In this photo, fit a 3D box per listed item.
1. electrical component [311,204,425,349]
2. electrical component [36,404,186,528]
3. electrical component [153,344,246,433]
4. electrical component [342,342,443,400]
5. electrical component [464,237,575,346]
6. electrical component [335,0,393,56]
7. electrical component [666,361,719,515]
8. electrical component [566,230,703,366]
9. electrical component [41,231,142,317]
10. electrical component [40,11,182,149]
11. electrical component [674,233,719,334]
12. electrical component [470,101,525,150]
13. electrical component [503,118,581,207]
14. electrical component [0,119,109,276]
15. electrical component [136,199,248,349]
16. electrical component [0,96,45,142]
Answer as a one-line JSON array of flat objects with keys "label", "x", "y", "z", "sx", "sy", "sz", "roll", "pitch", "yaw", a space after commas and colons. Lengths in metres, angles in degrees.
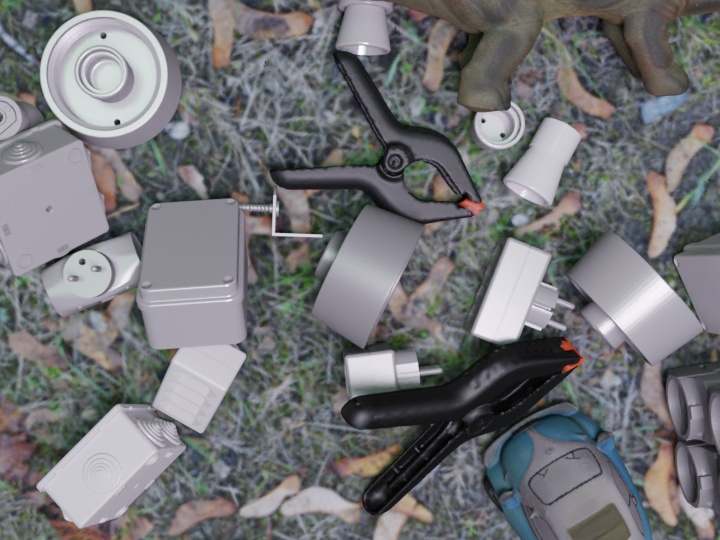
[{"label": "electrical component", "x": 0.000, "y": 0.000, "z": 0.839, "sx": 0.060, "sy": 0.108, "sz": 0.108, "roll": 27, "pitch": 90, "yaw": 3}, {"label": "electrical component", "x": -0.190, "y": 0.152, "z": 0.838, "sx": 0.099, "sy": 0.099, "sz": 0.048, "roll": -45, "pitch": 80, "yaw": -1}, {"label": "electrical component", "x": -0.120, "y": 0.074, "z": 0.855, "sx": 0.047, "sy": 0.083, "sz": 0.075, "roll": 30, "pitch": 52, "yaw": -3}, {"label": "electrical component", "x": 0.027, "y": 0.084, "z": 0.860, "sx": 0.077, "sy": 0.066, "sz": 0.047, "roll": -7, "pitch": 92, "yaw": -2}, {"label": "electrical component", "x": 0.136, "y": 0.025, "z": 0.872, "sx": 0.076, "sy": 0.047, "sz": 0.083, "roll": 22, "pitch": 90, "yaw": -3}, {"label": "electrical component", "x": 0.004, "y": -0.203, "z": 0.862, "sx": 0.045, "sy": 0.045, "sz": 0.055, "roll": 4, "pitch": 91, "yaw": -2}, {"label": "electrical component", "x": 0.289, "y": 0.133, "z": 0.811, "sx": 0.060, "sy": 0.186, "sz": 0.105, "roll": -8, "pitch": 92, "yaw": -2}, {"label": "electrical component", "x": 0.209, "y": 0.028, "z": 0.848, "sx": 0.060, "sy": 0.108, "sz": 0.108, "roll": -43, "pitch": 93, "yaw": 6}, {"label": "electrical component", "x": -0.209, "y": 0.003, "z": 0.842, "sx": 0.077, "sy": 0.079, "sz": 0.043, "roll": -23, "pitch": 90, "yaw": -2}, {"label": "electrical component", "x": -0.199, "y": -0.152, "z": 0.848, "sx": 0.108, "sy": 0.060, "sz": 0.108, "roll": 0, "pitch": 92, "yaw": -2}, {"label": "electrical component", "x": 0.303, "y": 0.009, "z": 0.846, "sx": 0.057, "sy": 0.113, "sz": 0.078, "roll": -24, "pitch": 92, "yaw": -4}, {"label": "electrical component", "x": 0.109, "y": -0.116, "z": 0.868, "sx": 0.040, "sy": 0.046, "sz": 0.040, "roll": 0, "pitch": 91, "yaw": -2}, {"label": "electrical component", "x": 0.151, "y": -0.090, "z": 0.874, "sx": 0.044, "sy": 0.044, "sz": 0.065, "roll": 30, "pitch": 85, "yaw": -3}, {"label": "electrical component", "x": -0.247, "y": -0.054, "z": 0.820, "sx": 0.100, "sy": 0.048, "sz": 0.099, "roll": -31, "pitch": 131, "yaw": -28}, {"label": "electrical component", "x": -0.126, "y": 0.000, "z": 0.824, "sx": 0.078, "sy": 0.113, "sz": 0.057, "roll": -4, "pitch": 130, "yaw": -2}, {"label": "electrical component", "x": -0.276, "y": -0.115, "z": 0.844, "sx": 0.044, "sy": 0.065, "sz": 0.044, "roll": 0, "pitch": 90, "yaw": -4}]
